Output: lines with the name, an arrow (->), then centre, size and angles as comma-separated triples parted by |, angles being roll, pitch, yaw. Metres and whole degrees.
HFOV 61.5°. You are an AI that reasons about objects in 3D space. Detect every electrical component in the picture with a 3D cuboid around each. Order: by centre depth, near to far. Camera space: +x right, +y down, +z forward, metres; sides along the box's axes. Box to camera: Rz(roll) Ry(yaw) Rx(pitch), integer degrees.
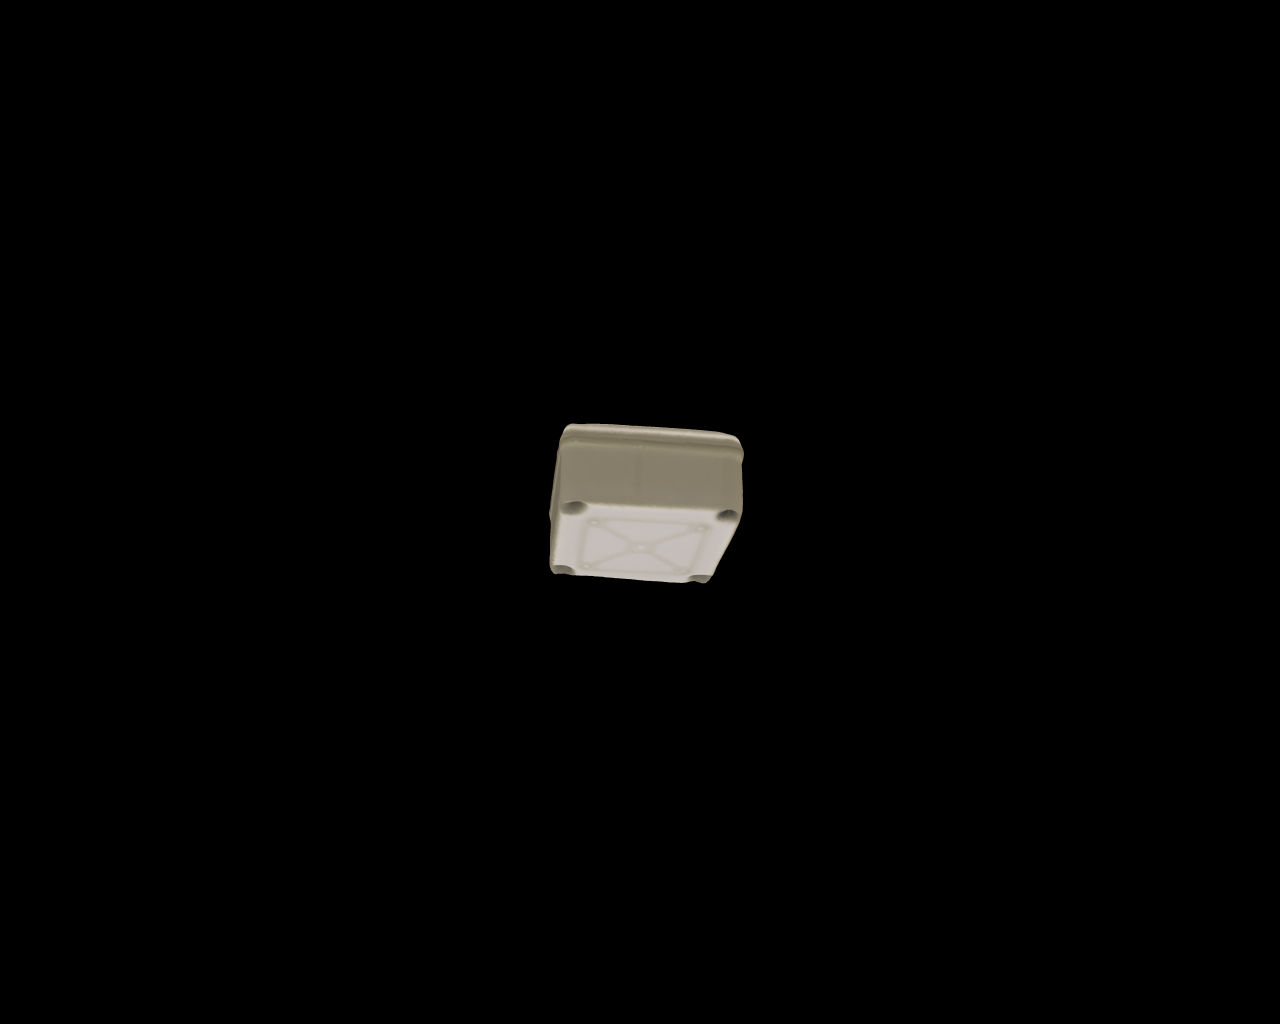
electrical component -> 0.001, -0.003, 0.650 | 0.109, 0.056, 0.108 | 4, -28, -7
